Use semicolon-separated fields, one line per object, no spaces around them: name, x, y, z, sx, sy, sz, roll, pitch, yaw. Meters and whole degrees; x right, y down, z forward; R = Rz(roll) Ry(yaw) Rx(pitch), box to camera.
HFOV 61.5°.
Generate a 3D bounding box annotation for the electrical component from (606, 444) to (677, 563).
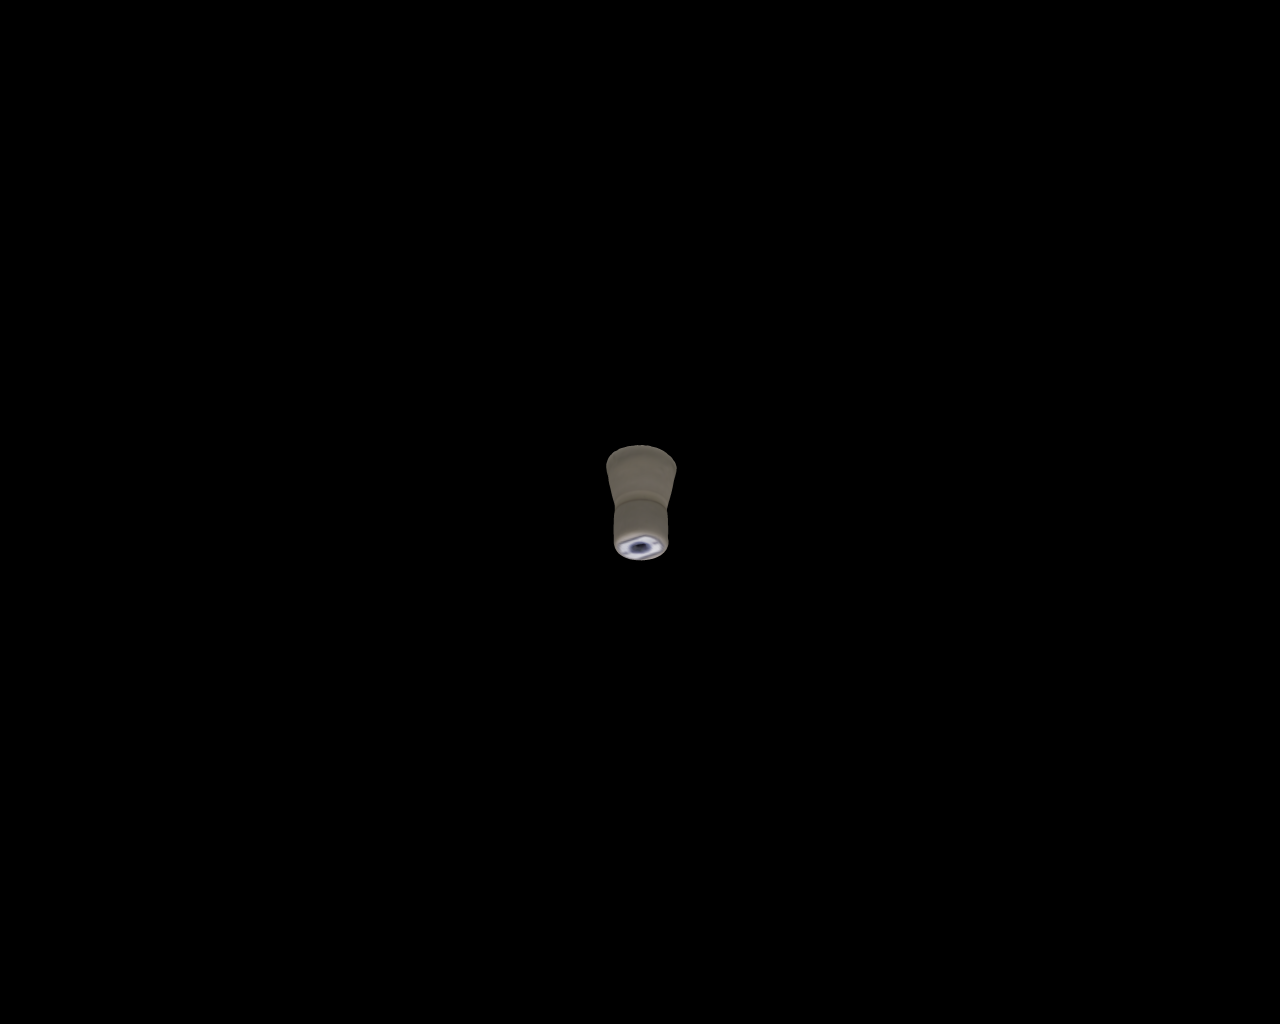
electrical component;0.001;-0.003;0.650;0.044;0.065;0.044;0;-36;0
